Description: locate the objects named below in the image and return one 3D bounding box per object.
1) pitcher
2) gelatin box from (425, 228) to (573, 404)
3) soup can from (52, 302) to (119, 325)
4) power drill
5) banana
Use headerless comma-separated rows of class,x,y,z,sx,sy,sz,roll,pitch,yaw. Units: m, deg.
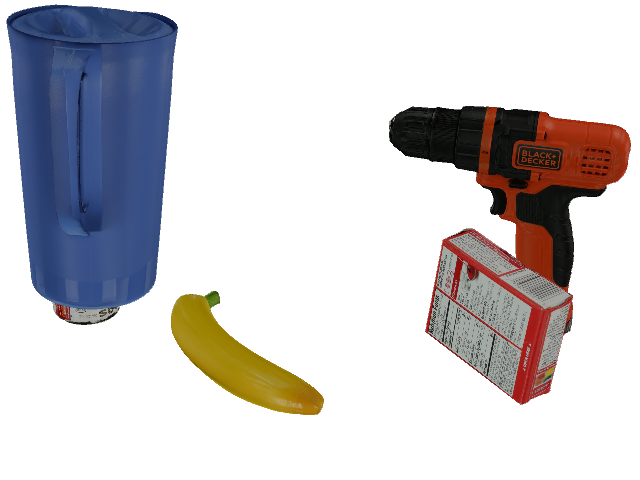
pitcher,-0.190,-0.065,0.883,0.145,0.243,0.148,25,31,38
gelatin box,0.108,0.045,0.657,0.030,0.073,0.089,-19,39,-33
soup can,-0.235,0.024,1.059,0.068,0.102,0.068,2,28,-1
power drill,0.142,-0.016,0.854,0.184,0.188,0.057,8,29,13
banana,-0.073,0.086,0.861,0.069,0.037,0.198,-14,32,-27
